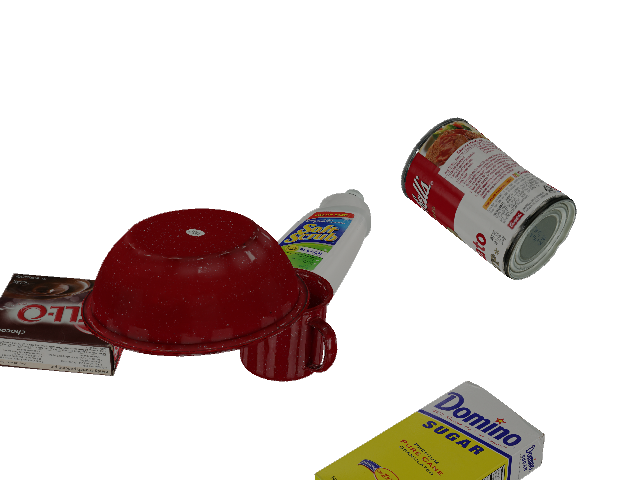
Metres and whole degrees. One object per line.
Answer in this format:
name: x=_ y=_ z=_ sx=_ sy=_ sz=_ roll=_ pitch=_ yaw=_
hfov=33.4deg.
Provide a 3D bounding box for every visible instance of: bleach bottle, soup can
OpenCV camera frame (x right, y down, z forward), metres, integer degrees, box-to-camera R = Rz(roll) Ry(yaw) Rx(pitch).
bleach bottle: x=-0.005 y=0.007 z=1.318 sx=0.103 sy=0.068 sz=0.250 roll=7 pitch=33 yaw=18
soup can: x=0.114 y=-0.029 z=0.726 sx=0.068 sy=0.069 sz=0.102 roll=0 pitch=35 yaw=-50

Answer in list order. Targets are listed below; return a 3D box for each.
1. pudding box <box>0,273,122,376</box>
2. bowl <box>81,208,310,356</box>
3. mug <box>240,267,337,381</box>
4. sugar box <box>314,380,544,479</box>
pudding box: x=-0.220 y=0.071 z=0.908 sx=0.113 sy=0.039 sz=0.090 roll=3 pitch=31 yaw=3
bowl: x=-0.088 y=0.019 z=0.746 sx=0.162 sy=0.055 sz=0.162 roll=-1 pitch=23 yaw=0
mug: x=-0.028 y=0.086 z=1.025 sx=0.117 sy=0.081 sz=0.093 roll=26 pitch=33 yaw=37
sugar box: x=0.092 y=0.189 z=0.886 sx=0.176 sy=0.048 sz=0.093 roll=-28 pitch=42 yaw=-28
